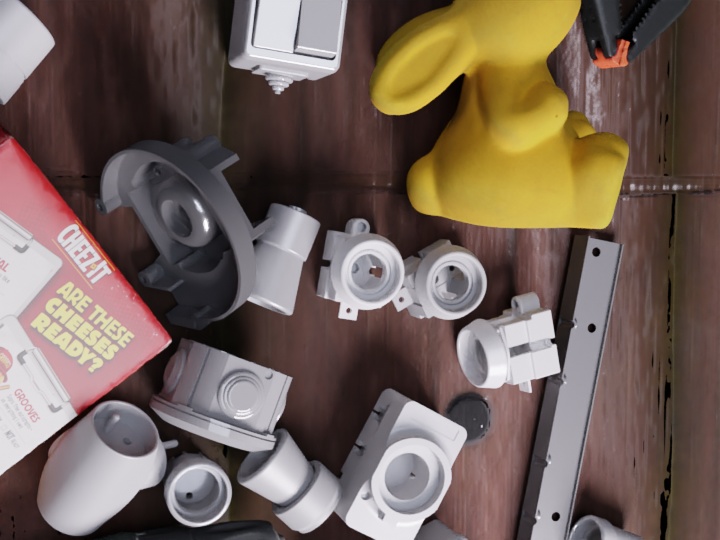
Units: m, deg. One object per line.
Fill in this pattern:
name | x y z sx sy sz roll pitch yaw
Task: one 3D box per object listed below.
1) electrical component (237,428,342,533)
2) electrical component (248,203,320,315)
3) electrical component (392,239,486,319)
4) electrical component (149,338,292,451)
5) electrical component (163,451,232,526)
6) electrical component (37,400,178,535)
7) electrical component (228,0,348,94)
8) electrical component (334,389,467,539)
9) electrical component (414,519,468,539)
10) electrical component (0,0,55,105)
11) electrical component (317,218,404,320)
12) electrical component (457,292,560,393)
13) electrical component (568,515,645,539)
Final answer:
electrical component | -0.045 0.137 0.696 0.055 0.045 0.045 45 81 -15
electrical component | -0.052 -0.009 0.686 0.044 0.044 0.065 24 82 -17
electrical component | 0.053 0.007 0.711 0.066 0.055 0.048 -30 102 -13
electrical component | -0.084 0.077 0.662 0.080 0.080 0.051 22 83 -17
electrical component | -0.104 0.135 0.676 0.040 0.046 0.040 -1 94 -17
electrical component | -0.146 0.117 0.656 0.079 0.044 0.077 -4 139 -52
electrical component | -0.043 -0.158 0.666 0.062 0.061 0.096 6 92 -17
electrical component | 0.025 0.132 0.711 0.050 0.056 0.089 30 85 -17
electrical component | 0.035 0.242 0.722 0.109 0.056 0.108 -24 100 -14
electrical component | -0.211 -0.131 0.620 0.055 0.055 0.047 43 78 -15
electrical component | 0.000 0.000 0.694 0.048 0.055 0.066 9 91 -18
electrical component | 0.100 0.053 0.734 0.055 0.048 0.066 -13 98 -24
electrical component | 0.179 0.201 0.773 0.046 0.040 0.040 23 87 -24
